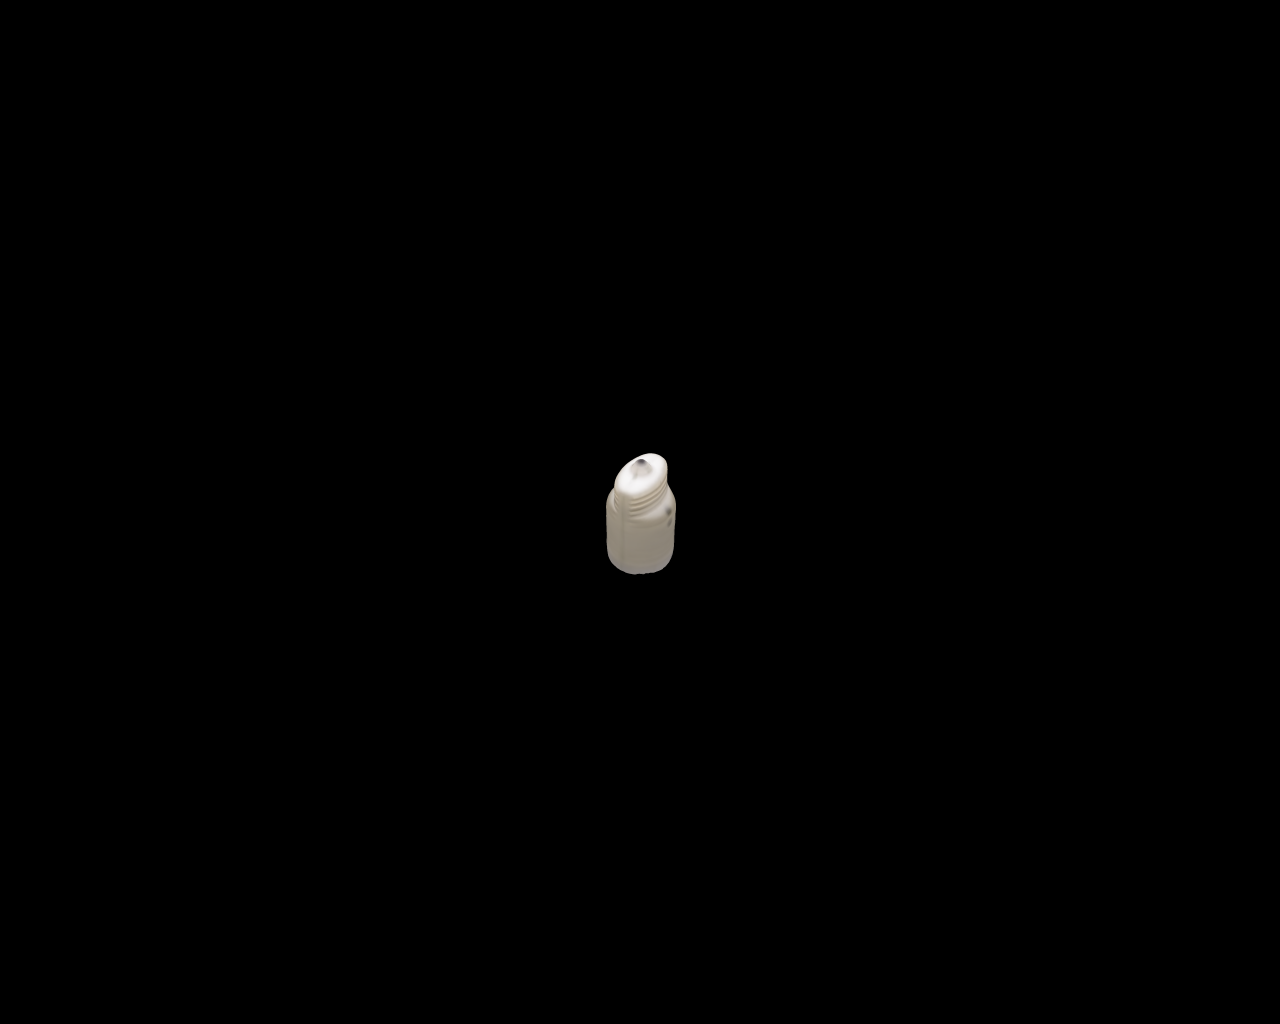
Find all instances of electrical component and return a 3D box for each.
[{"bbox_3d":[0.001,-0.003,0.650,0.043,0.080,0.043,0,45,0],"label":"electrical component"}]
